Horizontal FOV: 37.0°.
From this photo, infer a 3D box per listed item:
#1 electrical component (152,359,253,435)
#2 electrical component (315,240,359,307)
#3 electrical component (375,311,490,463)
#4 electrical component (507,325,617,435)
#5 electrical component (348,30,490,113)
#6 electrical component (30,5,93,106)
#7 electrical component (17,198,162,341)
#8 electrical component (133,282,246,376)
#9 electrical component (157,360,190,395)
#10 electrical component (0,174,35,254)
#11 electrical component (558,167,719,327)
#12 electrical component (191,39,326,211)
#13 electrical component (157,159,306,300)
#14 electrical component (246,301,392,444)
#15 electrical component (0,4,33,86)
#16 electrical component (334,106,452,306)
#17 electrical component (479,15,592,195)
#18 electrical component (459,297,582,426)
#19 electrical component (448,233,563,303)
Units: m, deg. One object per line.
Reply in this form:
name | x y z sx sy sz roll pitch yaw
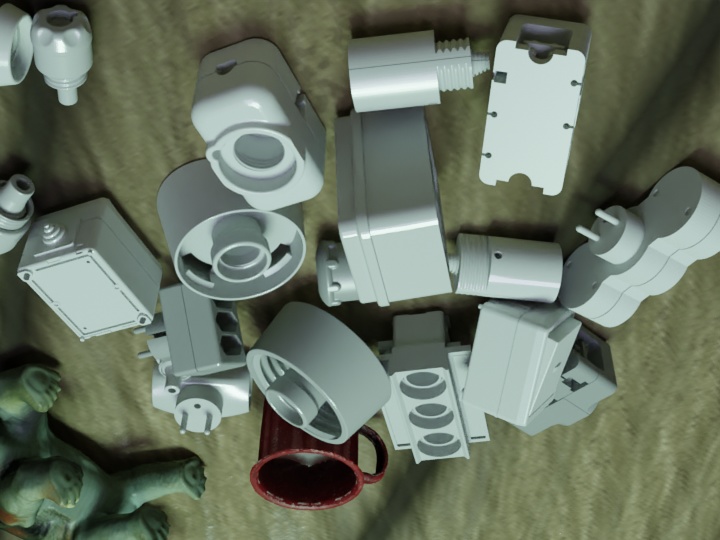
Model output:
electrical component | -0.127 0.102 0.856 0.077 0.079 0.044 3 126 -2
electrical component | 0.000 0.000 0.768 0.062 0.048 0.048 -6 138 -3
electrical component | 0.056 0.092 0.853 0.079 0.063 0.121 -7 137 9
electrical component | 0.154 0.087 0.854 0.056 0.050 0.089 33 129 -30
electrical component | 0.036 -0.119 0.636 0.081 0.043 0.043 -5 137 6
electrical component | -0.177 -0.125 0.642 0.035 0.035 0.061 5 139 -5
electrical component | -0.189 -0.007 0.751 0.062 0.061 0.096 -15 135 17
electrical component | -0.133 0.046 0.795 0.077 0.065 0.047 -14 172 17
electrical component | -0.141 0.068 0.832 0.035 0.061 0.035 1 138 1
electrical component | -0.243 -0.040 0.729 0.043 0.043 0.062 30 129 -28
electrical component | 0.182 -0.020 0.734 0.074 0.052 0.138 25 133 -24
electrical component | -0.061 -0.085 0.664 0.054 0.059 0.095 -15 135 17
electrical component | -0.087 -0.028 0.742 0.099 0.064 0.099 -10 140 -8
electrical component | -0.037 0.083 0.808 0.108 0.060 0.108 33 151 20
electrical component | -0.223 -0.134 0.625 0.055 0.048 0.066 12 137 -1
electrical component | 0.020 -0.042 0.669 0.057 0.113 0.078 -9 137 7
electrical component | 0.104 -0.099 0.635 0.050 0.055 0.089 11 123 11
electrical component | 0.118 0.069 0.788 0.061 0.062 0.096 20 113 25
electrical component | 0.098 -0.002 0.763 0.081 0.043 0.043 6 137 -5
